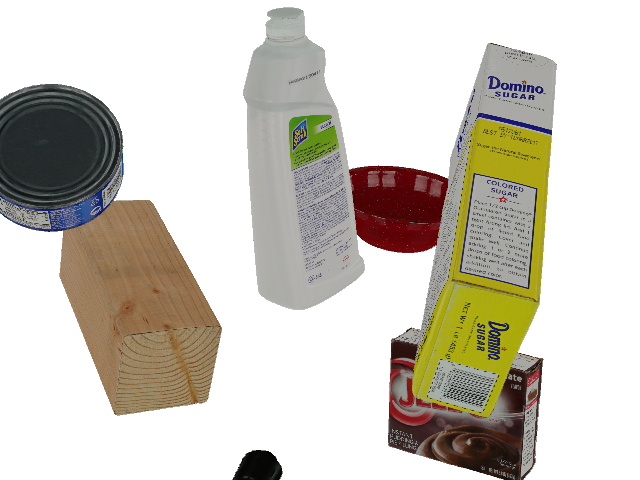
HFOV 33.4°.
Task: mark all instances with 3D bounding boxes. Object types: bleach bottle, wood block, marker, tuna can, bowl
[{"bbox_3d":[-0.016,-0.071,0.898,0.068,0.251,0.102,19,35,36],"label":"bleach bottle"},{"bbox_3d":[-0.173,0.055,0.994,0.090,0.091,0.206,-4,36,-27],"label":"wood block"},{"bbox_3d":[-0.041,0.121,0.420,0.020,0.020,0.121,0,23,18],"label":"marker"},{"bbox_3d":[-0.160,-0.049,0.637,0.086,0.086,0.034,0,-28,-8],"label":"tuna can"},{"bbox_3d":[0.089,-0.030,1.195,0.162,0.055,0.162,6,25,-3],"label":"bowl"}]

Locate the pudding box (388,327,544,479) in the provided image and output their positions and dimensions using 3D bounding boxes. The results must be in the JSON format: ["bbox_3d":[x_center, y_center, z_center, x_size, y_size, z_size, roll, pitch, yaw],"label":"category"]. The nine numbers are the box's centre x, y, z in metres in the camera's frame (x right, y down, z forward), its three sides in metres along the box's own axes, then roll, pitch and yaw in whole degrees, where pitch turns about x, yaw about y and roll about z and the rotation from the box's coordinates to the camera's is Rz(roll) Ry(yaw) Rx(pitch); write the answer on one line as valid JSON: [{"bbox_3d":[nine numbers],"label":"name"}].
[{"bbox_3d":[0.107,0.122,0.802,0.114,0.090,0.039,10,20,28],"label":"pudding box"}]

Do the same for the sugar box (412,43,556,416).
[{"bbox_3d":[0.085,-0.010,0.541,0.048,0.176,0.093,15,-42,3],"label":"sugar box"}]
